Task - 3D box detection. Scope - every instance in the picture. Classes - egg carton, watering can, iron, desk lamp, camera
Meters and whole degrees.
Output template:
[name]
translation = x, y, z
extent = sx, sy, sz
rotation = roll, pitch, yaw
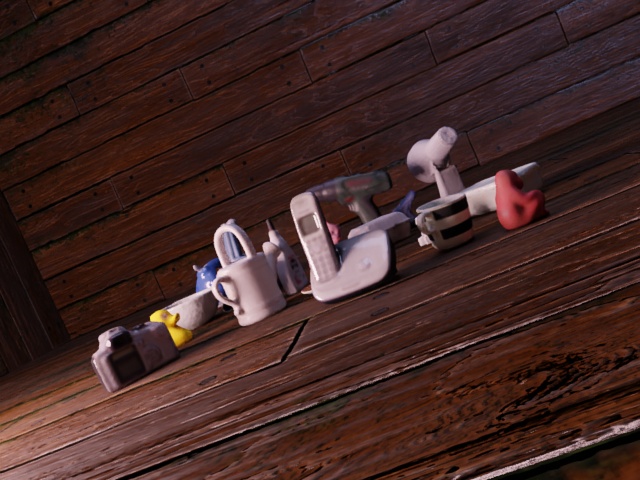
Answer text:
[egg carton]
translation = 0.143, -0.015, 1.384
extent = 0.150, 0.069, 0.107
rotation = -25, 4, -25
[watering can]
translation = -0.145, 0.058, 1.125
extent = 0.100, 0.194, 0.173
rotation = -22, 4, 22
[iron]
translation = -0.272, 0.108, 1.677
extent = 0.118, 0.141, 0.259
rotation = -22, 4, 28
[desk lamp]
translation = 0.342, -0.191, 1.545
extent = 0.118, 0.213, 0.203
rotation = -25, 4, -18
[camera]
translation = -0.360, 0.207, 1.070
extent = 0.143, 0.101, 0.136
rotation = -26, 4, -34

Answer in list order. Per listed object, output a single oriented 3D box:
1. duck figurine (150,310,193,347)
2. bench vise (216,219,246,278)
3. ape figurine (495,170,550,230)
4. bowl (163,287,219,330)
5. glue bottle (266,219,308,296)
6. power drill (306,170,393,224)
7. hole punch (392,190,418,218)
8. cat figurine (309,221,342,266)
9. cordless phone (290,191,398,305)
[duck figurine]
translation = -0.336, 0.194, 1.234
extent = 0.104, 0.086, 0.077
rotation = -23, 3, 9
[bench vise]
translation = -0.219, 0.049, 1.567
extent = 0.121, 0.220, 0.207
rotation = -23, 3, 6
[ape figurine]
translation = 0.305, -0.068, 0.898
extent = 0.076, 0.092, 0.077
rotation = -24, 4, -13
[bowl]
translation = -0.316, 0.180, 1.421
extent = 0.167, 0.075, 0.167
rotation = -23, 3, 2
[glue bottle]
translation = -0.082, 0.034, 1.266
extent = 0.037, 0.173, 0.078
rotation = -22, 4, 20
[power drill]
translation = 0.098, -0.080, 1.522
extent = 0.229, 0.208, 0.076
rotation = -23, 4, 7
[hole punch]
translation = 0.237, -0.081, 1.601
extent = 0.101, 0.091, 0.109
rotation = -23, 3, 7
[cat figurine]
translation = 0.014, 0.005, 1.533
extent = 0.128, 0.118, 0.067
rotation = -25, 4, -20
[cordless phone]
translation = 0.033, -0.001, 0.916
extent = 0.147, 0.185, 0.094
rotation = -22, 4, 21
